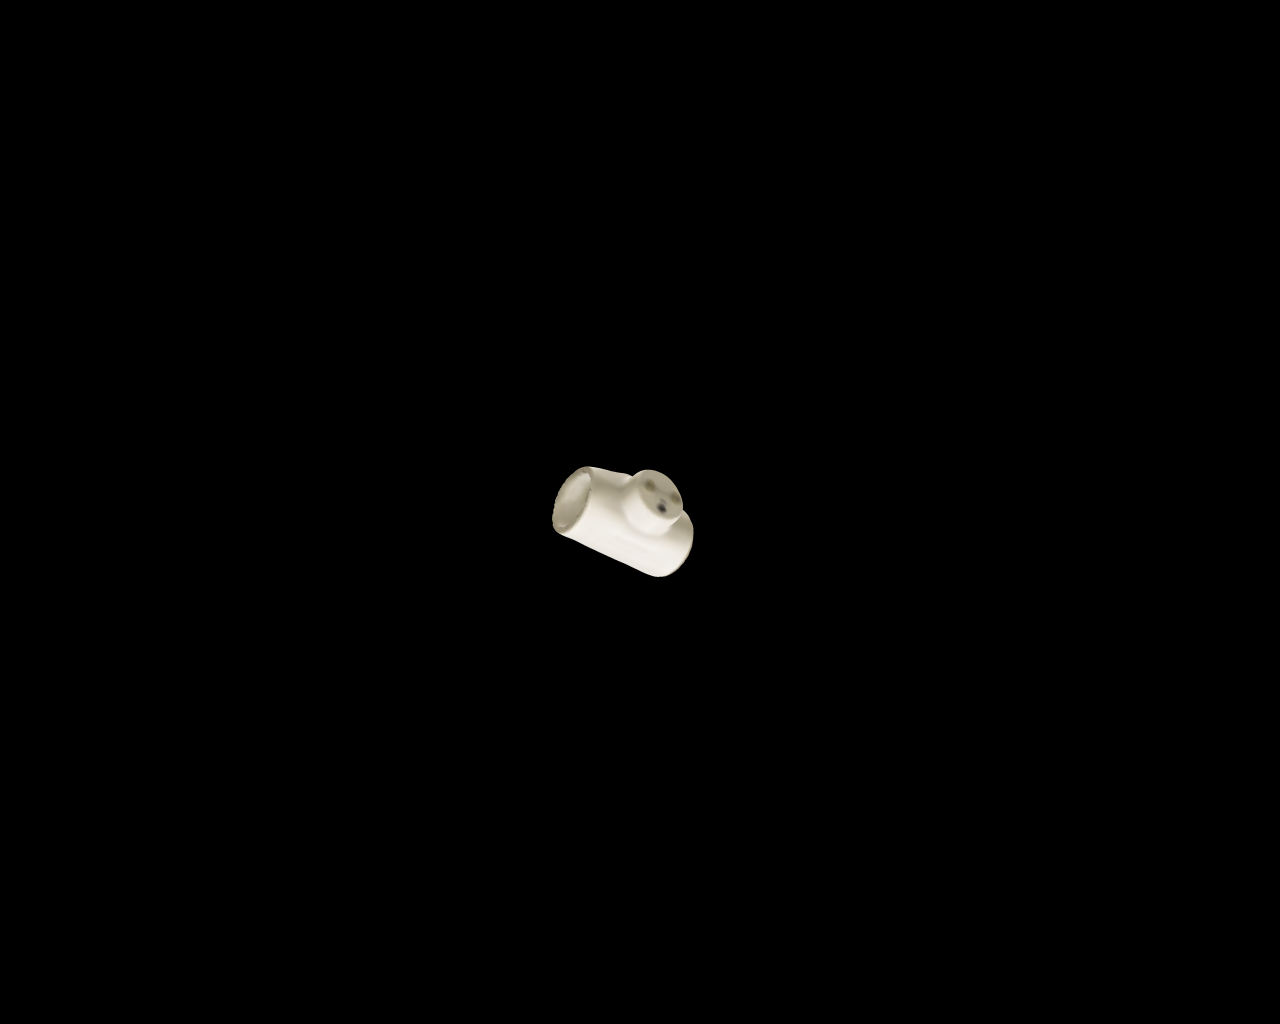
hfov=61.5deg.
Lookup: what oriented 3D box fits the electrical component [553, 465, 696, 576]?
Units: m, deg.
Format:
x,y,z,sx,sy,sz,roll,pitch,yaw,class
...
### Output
x,y,z,sx,sy,sz,roll,pitch,yaw,class
0.001,-0.003,0.650,0.077,0.043,0.079,25,-45,-28,electrical component
